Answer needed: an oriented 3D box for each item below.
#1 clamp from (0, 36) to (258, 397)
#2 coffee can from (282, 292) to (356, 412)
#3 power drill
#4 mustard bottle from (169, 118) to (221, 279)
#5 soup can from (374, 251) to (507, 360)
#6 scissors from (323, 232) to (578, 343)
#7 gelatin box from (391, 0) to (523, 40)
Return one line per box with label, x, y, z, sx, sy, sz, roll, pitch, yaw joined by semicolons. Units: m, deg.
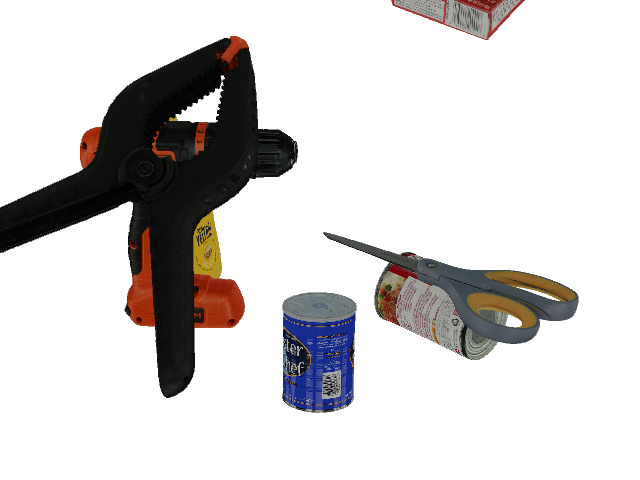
clamp;-0.091;-0.024;0.608;0.165;0.210;0.036;35;-16;14
coffee can;-0.002;0.155;1.491;0.103;0.140;0.103;1;17;0
power drill;-0.109;-0.015;0.932;0.184;0.188;0.057;2;27;7
mustard bottle;-0.147;-0.038;1.118;0.058;0.192;0.096;5;26;22
soup can;0.109;0.058;0.962;0.102;0.068;0.068;24;15;38
scissors;0.081;0.032;0.766;0.202;0.016;0.096;12;27;17
gelatin box;0.109;-0.198;0.820;0.089;0.030;0.073;27;55;25
